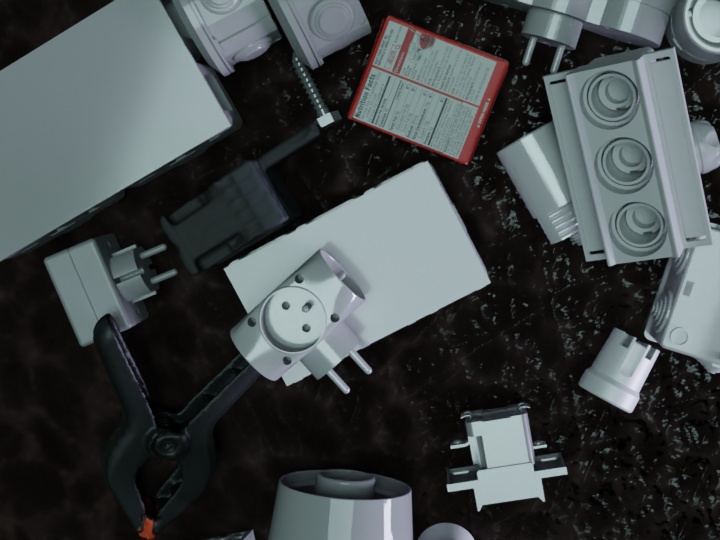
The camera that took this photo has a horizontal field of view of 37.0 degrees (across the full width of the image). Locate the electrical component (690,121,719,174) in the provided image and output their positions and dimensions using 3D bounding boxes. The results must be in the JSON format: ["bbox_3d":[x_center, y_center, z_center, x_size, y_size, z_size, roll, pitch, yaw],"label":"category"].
[{"bbox_3d":[0.204,-0.075,0.708,0.061,0.035,0.035,-15,95,9],"label":"electrical component"}]

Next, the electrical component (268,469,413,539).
[{"bbox_3d":[-0.012,0.170,0.726,0.099,0.099,0.064,4,91,4],"label":"electrical component"}]

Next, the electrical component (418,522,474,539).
[{"bbox_3d":[0.059,0.205,0.743,0.045,0.055,0.045,1,97,5],"label":"electrical component"}]

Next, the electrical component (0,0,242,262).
[{"bbox_3d":[-0.186,-0.097,0.726,0.186,0.060,0.105,-29,94,8],"label":"electrical component"}]

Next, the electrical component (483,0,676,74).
[{"bbox_3d":[0.127,-0.165,0.694,0.138,0.052,0.073,17,98,3],"label":"electrical component"}]

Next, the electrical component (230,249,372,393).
[{"bbox_3d":[-0.027,0.041,0.672,0.077,0.044,0.079,-42,91,8],"label":"electrical component"}]

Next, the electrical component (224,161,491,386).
[{"bbox_3d":[0.000,0.000,0.720,0.150,0.061,0.089,-27,94,8],"label":"electrical component"}]

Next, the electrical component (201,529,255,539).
[{"bbox_3d":[-0.095,0.220,0.764,0.066,0.048,0.055,-13,88,6],"label":"electrical component"}]

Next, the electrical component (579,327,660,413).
[{"bbox_3d":[0.176,0.067,0.725,0.040,0.040,0.046,28,92,1],"label":"electrical component"}]

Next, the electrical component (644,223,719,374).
[{"bbox_3d":[0.246,0.020,0.708,0.100,0.048,0.099,17,98,3],"label":"electrical component"}]

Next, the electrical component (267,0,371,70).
[{"bbox_3d":[-0.031,-0.175,0.694,0.051,0.080,0.080,-28,94,2],"label":"electrical component"}]

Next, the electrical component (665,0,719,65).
[{"bbox_3d":[0.227,-0.161,0.689,0.055,0.047,0.055,1,97,5],"label":"electrical component"}]

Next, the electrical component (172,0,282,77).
[{"bbox_3d":[-0.089,-0.171,0.700,0.051,0.080,0.080,-28,94,2],"label":"electrical component"}]

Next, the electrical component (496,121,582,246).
[{"bbox_3d":[0.129,-0.053,0.712,0.043,0.043,0.081,-30,93,8],"label":"electrical component"}]

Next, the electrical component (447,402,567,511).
[{"bbox_3d":[0.098,0.126,0.737,0.081,0.042,0.063,-10,94,5],"label":"electrical component"}]

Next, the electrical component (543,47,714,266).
[{"bbox_3d":[0.169,-0.072,0.667,0.079,0.063,0.121,-8,107,28],"label":"electrical component"}]

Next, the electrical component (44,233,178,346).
[{"bbox_3d":[-0.164,0.006,0.743,0.077,0.047,0.065,-22,94,7],"label":"electrical component"}]
